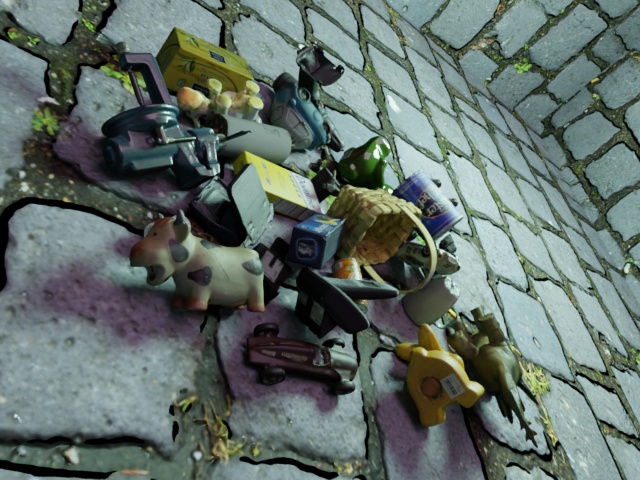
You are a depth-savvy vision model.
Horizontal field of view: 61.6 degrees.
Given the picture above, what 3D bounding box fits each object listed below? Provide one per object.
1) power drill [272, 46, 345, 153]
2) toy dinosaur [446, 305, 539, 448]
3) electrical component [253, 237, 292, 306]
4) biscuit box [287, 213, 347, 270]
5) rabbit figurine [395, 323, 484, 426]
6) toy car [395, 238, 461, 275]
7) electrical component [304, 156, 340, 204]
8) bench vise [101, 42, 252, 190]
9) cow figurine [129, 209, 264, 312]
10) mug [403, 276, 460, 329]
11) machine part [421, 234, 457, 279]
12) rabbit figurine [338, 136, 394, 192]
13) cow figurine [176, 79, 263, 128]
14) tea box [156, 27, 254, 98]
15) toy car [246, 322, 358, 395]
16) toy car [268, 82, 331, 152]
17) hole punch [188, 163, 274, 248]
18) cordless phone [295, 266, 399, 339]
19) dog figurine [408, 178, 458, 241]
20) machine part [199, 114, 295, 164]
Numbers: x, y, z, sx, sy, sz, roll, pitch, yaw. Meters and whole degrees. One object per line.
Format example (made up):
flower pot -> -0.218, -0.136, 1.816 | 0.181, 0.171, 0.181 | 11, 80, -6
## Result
power drill -> -0.005, -0.327, 1.235 | 0.232, 0.207, 0.086 | 45, 72, 8
toy dinosaur -> 0.347, 0.247, 1.060 | 0.198, 0.105, 0.471 | 57, 14, 3
electrical component -> -0.089, 0.044, 0.878 | 0.075, 0.048, 0.119 | 40, 33, -14
biscuit box -> -0.002, -0.003, 0.947 | 0.059, 0.062, 0.202 | 14, 12, 9
rabbit figurine -> 0.211, 0.244, 0.989 | 0.162, 0.122, 0.173 | 49, 17, 18
toy car -> 0.221, 0.034, 1.150 | 0.073, 0.056, 0.202 | 31, -6, -23
electrical component -> 0.003, -0.123, 1.115 | 0.045, 0.078, 0.102 | 43, 18, -45
bench vise -> -0.253, -0.199, 0.856 | 0.223, 0.129, 0.240 | -20, 90, -36
cow figurine -> -0.163, 0.033, 0.736 | 0.195, 0.086, 0.127 | 12, 78, -41
mug -> 0.245, 0.133, 1.120 | 0.109, 0.107, 0.081 | 47, 34, 3
machine part -> 0.264, 0.043, 1.216 | 0.039, 0.138, 0.084 | -6, 60, -21
rabbit figurine -> 0.129, -0.134, 1.261 | 0.170, 0.121, 0.159 | 53, 33, -21
cow figurine -> -0.200, -0.254, 1.034 | 0.167, 0.098, 0.068 | -7, 66, -31
tea box -> -0.230, -0.333, 1.060 | 0.169, 0.098, 0.068 | 9, 49, -43
toy car -> -0.021, 0.179, 0.815 | 0.202, 0.053, 0.089 | 23, 44, -36
toy car -> -0.058, -0.257, 1.194 | 0.161, 0.109, 0.103 | 53, 56, -14
hole punch -> -0.145, -0.052, 0.896 | 0.142, 0.092, 0.115 | -69, 142, -57
cordless phone -> 0.062, 0.098, 0.874 | 0.184, 0.088, 0.147 | 2, 11, -25
dog figurine -> 0.222, -0.086, 1.338 | 0.190, 0.121, 0.173 | -14, 40, -38
machine part -> -0.138, -0.192, 1.038 | 0.243, 0.079, 0.079 | 1, 55, -48
